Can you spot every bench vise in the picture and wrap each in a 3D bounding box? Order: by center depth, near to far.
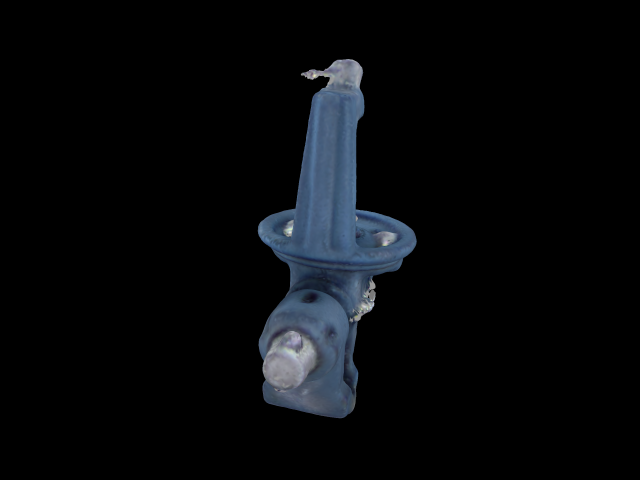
[{"bbox_3d":[0.016,0.001,0.401,0.121,0.220,0.207,-2,35,-3],"label":"bench vise"}]
